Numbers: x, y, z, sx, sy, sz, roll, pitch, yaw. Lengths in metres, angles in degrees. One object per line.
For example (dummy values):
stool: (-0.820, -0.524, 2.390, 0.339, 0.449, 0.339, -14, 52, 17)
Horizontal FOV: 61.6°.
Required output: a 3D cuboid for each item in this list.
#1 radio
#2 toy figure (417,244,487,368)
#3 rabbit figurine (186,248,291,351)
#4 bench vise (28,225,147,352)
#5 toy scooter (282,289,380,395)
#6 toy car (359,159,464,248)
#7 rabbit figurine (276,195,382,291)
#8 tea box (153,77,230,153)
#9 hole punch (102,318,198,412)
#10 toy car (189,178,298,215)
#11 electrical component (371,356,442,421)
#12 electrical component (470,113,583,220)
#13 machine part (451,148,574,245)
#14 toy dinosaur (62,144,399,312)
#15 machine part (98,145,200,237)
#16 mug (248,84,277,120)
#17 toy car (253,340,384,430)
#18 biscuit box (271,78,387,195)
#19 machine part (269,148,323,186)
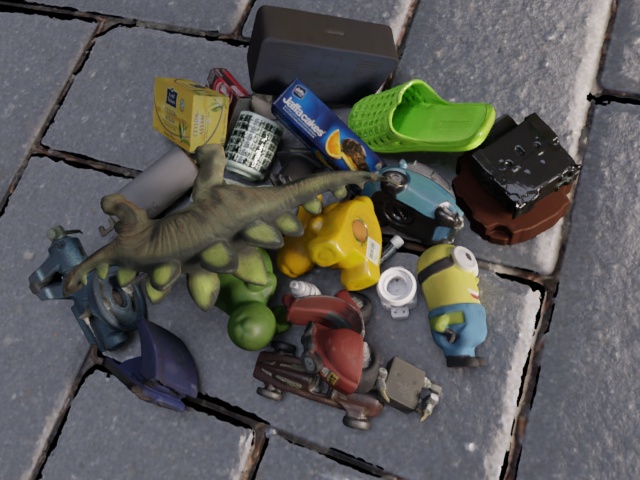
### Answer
radio: (-0.001, -0.295, 0.884, 0.229, 0.131, 0.073, 2, 65, -20)
toy figure: (0.188, 0.091, 0.764, 0.089, 0.082, 0.180, -5, 71, 9)
rabbit figurine: (-0.112, 0.098, 0.792, 0.121, 0.158, 0.170, -24, 48, 5)
bench vise: (-0.329, 0.054, 0.859, 0.241, 0.129, 0.223, -25, 83, 12)
toy scooter: (0.009, 0.128, 0.747, 0.135, 0.075, 0.184, 17, 35, -12)
toy car: (0.149, -0.066, 0.824, 0.162, 0.109, 0.103, 26, 58, 11)
rabbit figurine: (-0.002, -0.002, 0.820, 0.173, 0.121, 0.162, -23, 54, 40)
tea box: (-0.228, -0.219, 0.934, 0.170, 0.068, 0.098, 32, 121, 47)
hole punch: (-0.240, 0.189, 0.804, 0.116, 0.142, 0.092, 29, 74, 33)
toy car: (-0.130, -0.060, 0.908, 0.202, 0.056, 0.073, 11, 72, 16)
electrical component: (0.116, 0.202, 0.734, 0.102, 0.045, 0.078, 32, 55, 2)
electrical component: (0.284, -0.113, 0.771, 0.115, 0.058, 0.134, -35, 68, -1)
machine part: (0.291, -0.083, 0.819, 0.179, 0.056, 0.179, -4, 70, 12)
toy dinosaur: (-0.134, -0.021, 0.724, 0.471, 0.105, 0.199, -27, 61, -1)
machine part: (-0.290, -0.088, 0.945, 0.243, 0.079, 0.079, -39, 66, -4)
mug: (-0.077, -0.287, 0.969, 0.110, 0.080, 0.107, -12, 62, 17)
toy car: (-0.005, 0.206, 0.781, 0.202, 0.053, 0.089, 14, 77, 16)
biscuit box: (0.012, -0.163, 0.864, 0.202, 0.059, 0.063, 43, 83, -7)
machine part: (-0.042, -0.120, 0.893, 0.084, 0.039, 0.139, 7, 34, 10)
